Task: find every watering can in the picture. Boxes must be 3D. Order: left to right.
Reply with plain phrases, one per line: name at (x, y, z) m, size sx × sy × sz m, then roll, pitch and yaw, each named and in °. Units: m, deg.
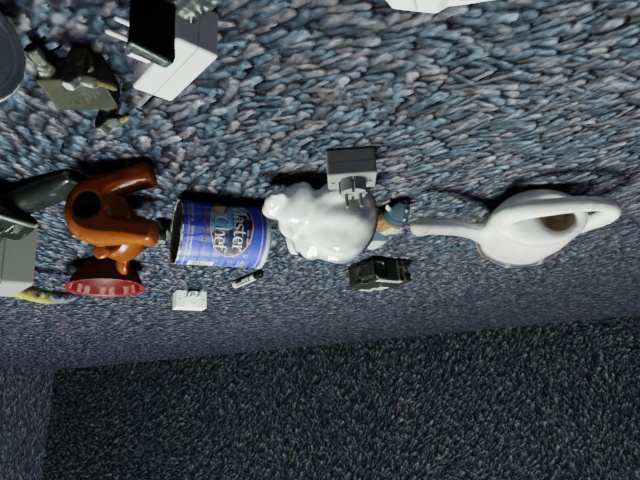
watering can at (0.322, -0.019, 0.888) m, size 0.347 × 0.105 × 0.221 m, roll -6°, pitch 162°, yaw 3°

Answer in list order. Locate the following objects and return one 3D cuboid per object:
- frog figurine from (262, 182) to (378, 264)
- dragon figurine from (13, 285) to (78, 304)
frog figurine at (0.002, -0.038, 0.762) m, size 0.158 × 0.125 × 0.135 m, roll 22°, pitch 116°, yaw -35°
dragon figurine at (-0.723, 0.074, 1.022) m, size 0.243 × 0.123 × 0.405 m, roll 6°, pitch 166°, yaw 27°
